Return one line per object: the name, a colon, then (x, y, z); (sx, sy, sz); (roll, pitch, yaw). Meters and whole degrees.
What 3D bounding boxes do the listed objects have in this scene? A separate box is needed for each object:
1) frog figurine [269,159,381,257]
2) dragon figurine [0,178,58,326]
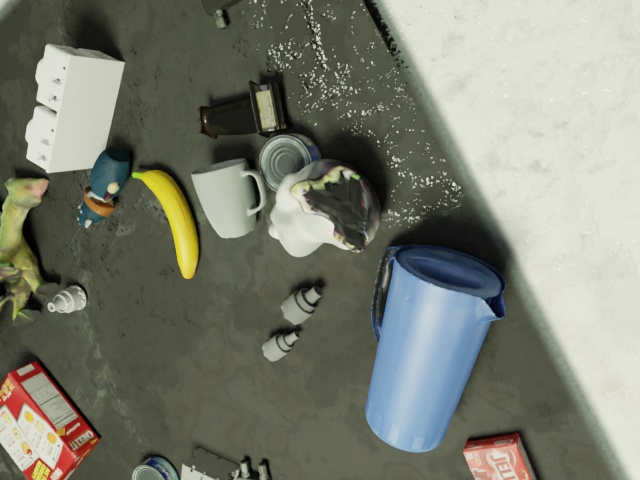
frog figurine: (0.002, -0.035, 0.694); (0.137, 0.158, 0.124); (24, 73, -13)
dragon figurine: (-0.631, 0.038, 1.001); (0.405, 0.122, 0.246); (-44, 64, 23)
